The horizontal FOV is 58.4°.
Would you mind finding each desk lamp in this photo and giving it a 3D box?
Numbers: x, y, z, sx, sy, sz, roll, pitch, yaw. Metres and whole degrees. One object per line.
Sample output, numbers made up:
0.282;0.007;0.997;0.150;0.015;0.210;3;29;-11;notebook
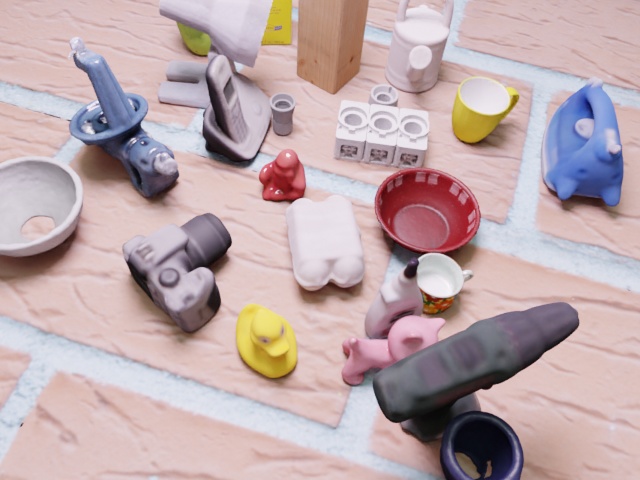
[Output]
-0.177;-0.324;0.952;0.203;0.213;0.118;6;56;0;desk lamp

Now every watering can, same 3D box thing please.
0.181;-0.362;1.015;0.101;0.194;0.172;-10;58;-10;watering can

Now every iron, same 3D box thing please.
0.445;-0.186;0.949;0.118;0.141;0.258;8;56;1;iron

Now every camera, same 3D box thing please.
-0.181;0.026;0.787;0.137;0.101;0.143;-39;67;-25;camera

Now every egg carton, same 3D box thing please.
0.008;0.003;0.835;0.107;0.069;0.150;-6;57;-8;egg carton

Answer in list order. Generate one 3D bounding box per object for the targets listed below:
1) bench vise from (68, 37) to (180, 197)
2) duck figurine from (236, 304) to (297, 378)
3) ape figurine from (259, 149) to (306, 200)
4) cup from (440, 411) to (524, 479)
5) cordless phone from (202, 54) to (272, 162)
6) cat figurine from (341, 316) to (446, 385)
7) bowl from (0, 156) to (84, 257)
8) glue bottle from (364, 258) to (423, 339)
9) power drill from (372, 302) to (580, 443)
-0.285;-0.184;0.847;0.207;0.220;0.121;22;58;10;bench vise
-0.070;0.119;0.742;0.078;0.086;0.104;-27;62;-20;duck figurine
-0.053;-0.105;0.889;0.077;0.092;0.076;38;62;20;ape figurine
0.185;0.265;0.659;0.092;0.095;0.117;-30;63;-21;cup
-0.134;-0.231;0.910;0.094;0.185;0.147;11;56;4;cordless phone
0.094;0.134;0.726;0.128;0.118;0.067;0;56;-4;cat figurine
-0.418;-0.037;0.827;0.167;0.075;0.167;2;56;-3;bowl
0.103;0.072;0.734;0.078;0.173;0.037;-20;60;-16;glue bottle
0.165;0.158;0.661;0.230;0.208;0.075;-18;59;-15;power drill
